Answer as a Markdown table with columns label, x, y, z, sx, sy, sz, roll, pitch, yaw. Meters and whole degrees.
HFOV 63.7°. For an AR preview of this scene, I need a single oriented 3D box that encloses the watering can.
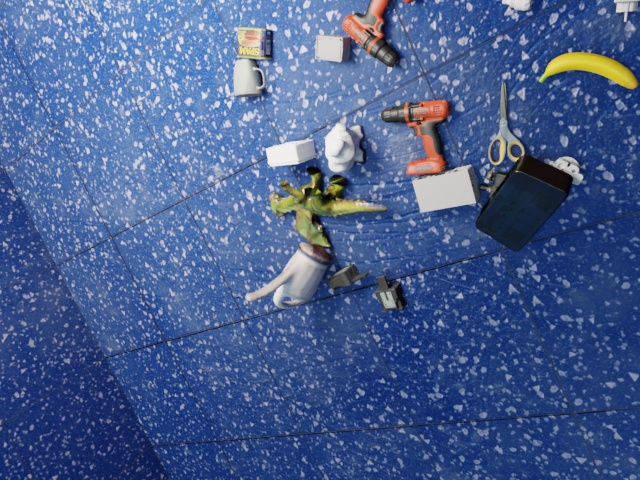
| label | x | y | z | sx | sy | sz | roll | pitch | yaw |
| --- | --- | --- | --- | --- | --- | --- | --- | --- | --- |
| watering can | -0.076 | 0.111 | 1.548 | 0.105 | 0.346 | 0.223 | 33 | 97 | 26 |

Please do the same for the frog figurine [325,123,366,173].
| label | x | y | z | sx | sy | sz | roll | pitch | yaw |
| --- | --- | --- | --- | --- | --- | --- | --- | --- | --- |
| frog figurine | 0.053 | -0.248 | 1.411 | 0.123 | 0.162 | 0.134 | 24 | 121 | 23 |

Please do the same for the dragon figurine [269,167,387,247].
| label | x | y | z | sx | sy | sz | roll | pitch | yaw |
| --- | --- | --- | --- | --- | --- | --- | --- | --- | --- |
| dragon figurine | 0.005 | -0.079 | 1.567 | 0.413 | 0.124 | 0.237 | 24 | 138 | 23 |
